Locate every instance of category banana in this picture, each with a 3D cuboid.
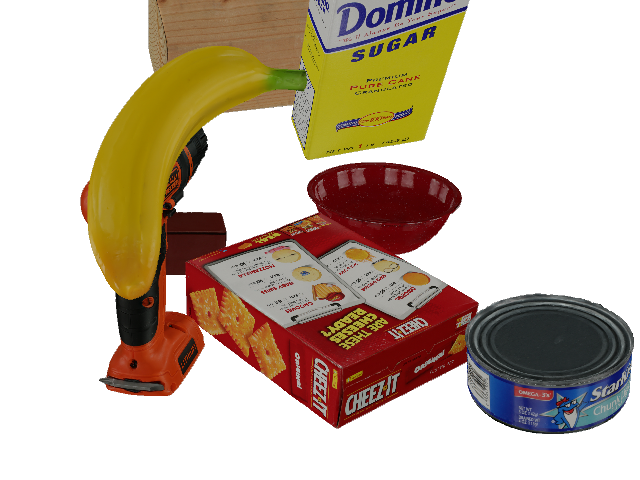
[{"bbox_3d":[-0.074,-0.050,0.541,0.070,0.037,0.197,17,46,15],"label":"banana"}]

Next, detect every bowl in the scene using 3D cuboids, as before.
[{"bbox_3d":[0.065,-0.028,1.123,0.162,0.055,0.162,2,26,-1],"label":"bowl"}]

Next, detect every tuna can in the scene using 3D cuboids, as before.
[{"bbox_3d":[0.119,0.064,0.560,0.086,0.034,0.086,-4,27,2],"label":"tuna can"}]

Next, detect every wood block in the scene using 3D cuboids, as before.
[{"bbox_3d":[-0.037,-0.174,0.907,0.206,0.090,0.091,-8,-34,-14],"label":"wood block"}]

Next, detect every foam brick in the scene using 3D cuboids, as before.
[{"bbox_3d":[-0.142,0.003,1.145,0.078,0.051,0.053,0,25,-10],"label":"foam brick"}]

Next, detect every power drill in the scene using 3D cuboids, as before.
[{"bbox_3d":[-0.126,0.010,0.821,0.057,0.188,0.184,4,22,13],"label":"power drill"}]

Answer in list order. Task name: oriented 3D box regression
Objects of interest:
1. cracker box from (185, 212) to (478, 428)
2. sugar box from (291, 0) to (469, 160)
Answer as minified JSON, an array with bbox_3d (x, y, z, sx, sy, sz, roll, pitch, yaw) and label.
[{"bbox_3d":[0.006,0.064,0.954,0.163,0.072,0.214,-21,37,-36],"label":"cracker box"},{"bbox_3d":[0.037,-0.125,0.689,0.093,0.048,0.176,-12,-27,-14],"label":"sugar box"}]
